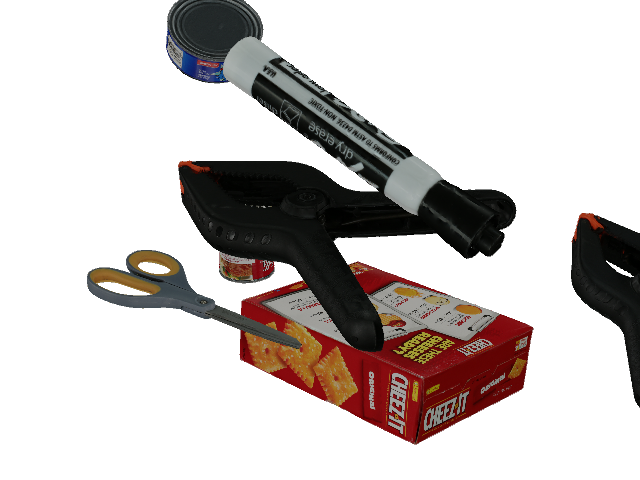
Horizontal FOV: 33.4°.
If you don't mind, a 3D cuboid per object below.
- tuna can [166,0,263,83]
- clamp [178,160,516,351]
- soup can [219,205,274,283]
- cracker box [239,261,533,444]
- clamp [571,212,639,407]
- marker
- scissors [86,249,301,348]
[{"bbox_3d":[-0.096,-0.183,0.962,0.086,0.086,0.034,0,-34,-12],"label":"tuna can"},{"bbox_3d":[0.003,-0.014,0.652,0.210,0.036,0.164,24,39,35],"label":"clamp"},{"bbox_3d":[-0.090,-0.009,1.284,0.068,0.102,0.068,0,26,0],"label":"soup can"},{"bbox_3d":[0.057,0.095,0.971,0.214,0.072,0.163,21,26,40],"label":"cracker box"},{"bbox_3d":[0.235,0.043,0.725,0.120,0.039,0.171,-3,45,-19],"label":"clamp"},{"bbox_3d":[0.014,-0.033,0.373,0.121,0.020,0.020,38,16,22],"label":"marker"},{"bbox_3d":[-0.104,0.048,0.941,0.202,0.016,0.096,12,29,7],"label":"scissors"}]
